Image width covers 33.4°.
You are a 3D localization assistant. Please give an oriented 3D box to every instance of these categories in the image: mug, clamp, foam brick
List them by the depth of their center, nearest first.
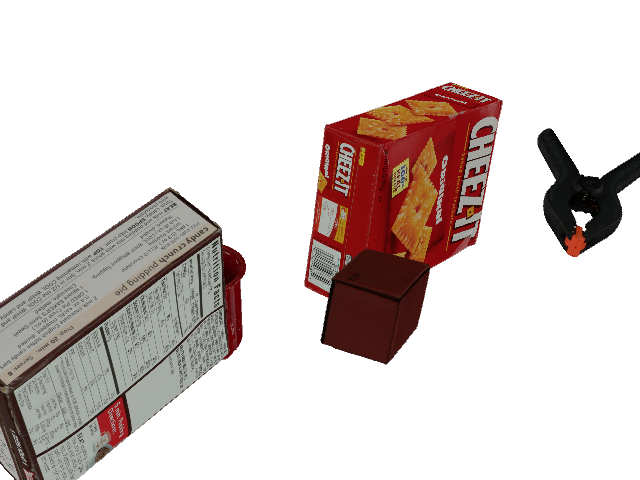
[{"bbox_3d":[0.040,0.045,0.766,0.053,0.051,0.078,16,21,18],"label":"foam brick"},{"bbox_3d":[-0.106,0.063,0.956,0.093,0.081,0.117,-18,35,-27],"label":"mug"},{"bbox_3d":[0.266,-0.055,1.109,0.120,0.039,0.171,17,45,20],"label":"clamp"}]

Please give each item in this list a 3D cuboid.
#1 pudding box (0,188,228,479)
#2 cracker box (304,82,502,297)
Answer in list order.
[{"bbox_3d":[-0.090,0.044,0.446,0.039,0.090,0.113,34,56,25],"label":"pudding box"},{"bbox_3d":[0.083,-0.047,1.015,0.072,0.164,0.213,25,31,32],"label":"cracker box"}]
